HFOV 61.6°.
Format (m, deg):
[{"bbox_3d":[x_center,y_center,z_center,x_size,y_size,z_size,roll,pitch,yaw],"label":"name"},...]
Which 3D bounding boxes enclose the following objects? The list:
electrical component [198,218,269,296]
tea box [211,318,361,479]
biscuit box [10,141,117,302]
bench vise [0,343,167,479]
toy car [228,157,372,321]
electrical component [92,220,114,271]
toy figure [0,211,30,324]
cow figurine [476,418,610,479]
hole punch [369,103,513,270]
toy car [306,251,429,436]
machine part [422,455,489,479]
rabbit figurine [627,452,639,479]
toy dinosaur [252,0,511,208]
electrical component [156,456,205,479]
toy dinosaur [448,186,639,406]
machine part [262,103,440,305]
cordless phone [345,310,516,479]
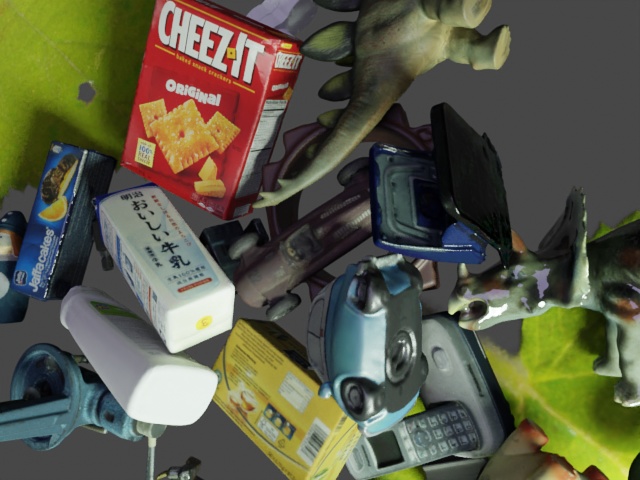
[{"bbox_3d":[-0.102,0.019,0.612,0.119,0.048,0.075,-36,76,55],"label":"electrical component"},{"bbox_3d":[-0.037,0.168,0.577,0.170,0.068,0.098,34,97,36],"label":"tea box"},{"bbox_3d":[-0.334,-0.022,0.701,0.059,0.062,0.202,16,90,17],"label":"biscuit box"},{"bbox_3d":[-0.295,0.188,0.595,0.224,0.240,0.128,23,96,31],"label":"bench vise"},{"bbox_3d":[-0.001,-0.002,0.528,0.202,0.053,0.089,-33,76,12],"label":"toy car"},{"bbox_3d":[-0.268,-0.010,0.703,0.063,0.021,0.094,-13,83,14],"label":"electrical component"},{"bbox_3d":[-0.421,0.034,0.725,0.064,0.058,0.154,1,83,-24],"label":"toy figure"},{"bbox_3d":[0.218,0.263,0.491,0.195,0.085,0.127,38,104,-20],"label":"cow figurine"},{"bbox_3d":[0.106,-0.039,0.476,0.092,0.115,0.142,-27,52,38],"label":"hole punch"},{"bbox_3d":[0.035,0.090,0.501,0.103,0.109,0.161,2,100,38],"label":"toy car"},{"bbox_3d":[0.156,0.288,0.559,0.084,0.039,0.139,-13,81,8],"label":"machine part"},{"bbox_3d":[0.361,0.205,0.465,0.170,0.121,0.159,-2,79,13],"label":"rabbit figurine"},{"bbox_3d":[0.088,-0.220,0.541,0.199,0.105,0.471,13,65,38],"label":"toy dinosaur"},{"bbox_3d":[-0.165,0.314,0.639,0.078,0.045,0.102,29,94,17],"label":"electrical component"},{"bbox_3d":[0.317,0.033,0.437,0.405,0.131,0.192,-11,93,38],"label":"toy dinosaur"},{"bbox_3d":[0.045,-0.034,0.588,0.201,0.087,0.201,-11,85,14],"label":"machine part"},{"bbox_3d":[0.094,0.164,0.563,0.184,0.088,0.146,-25,80,16],"label":"cordless phone"}]
